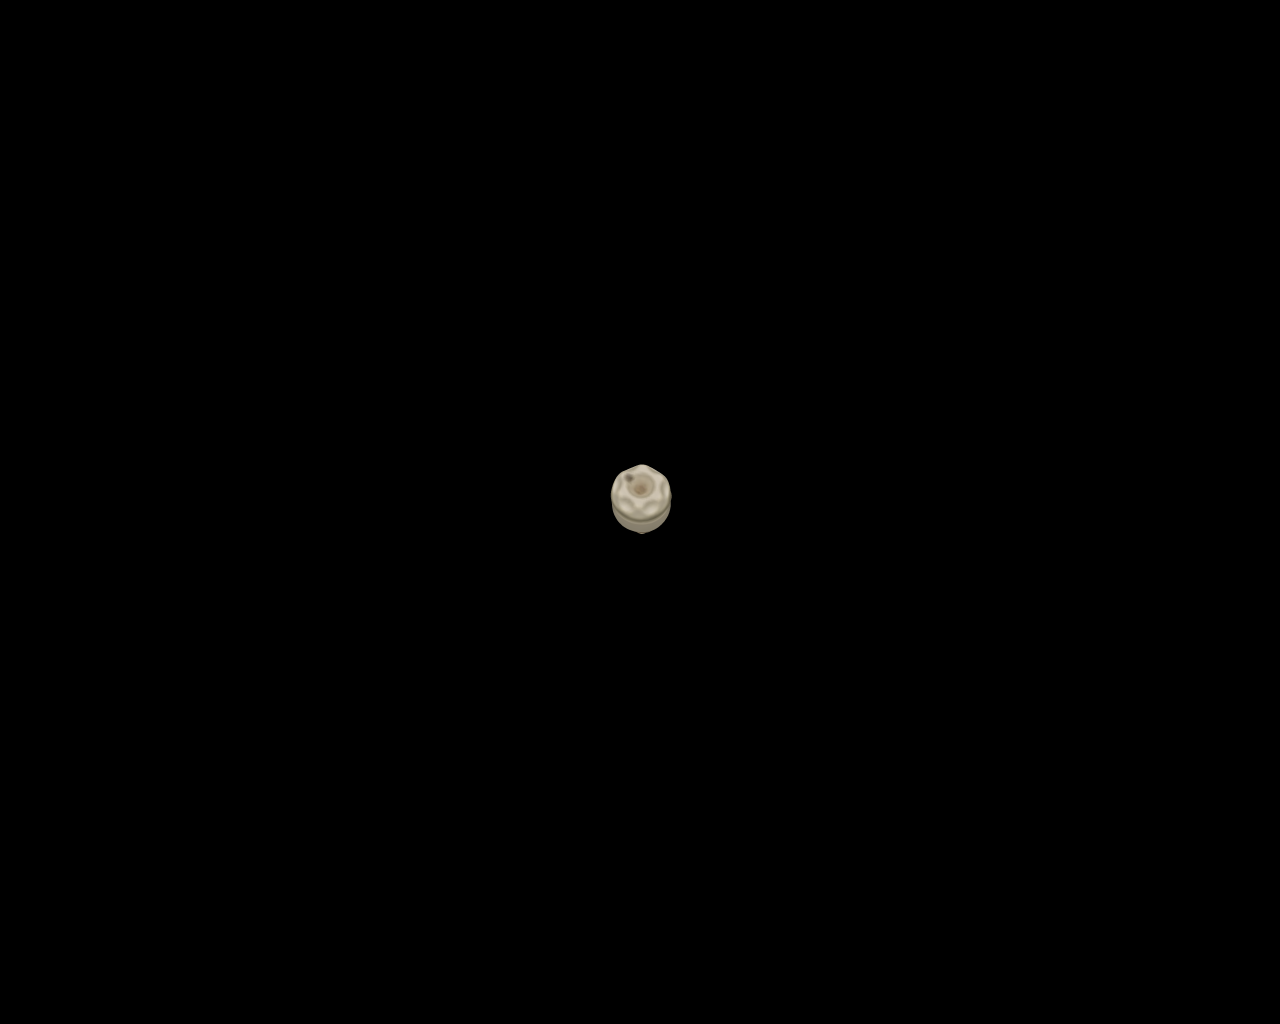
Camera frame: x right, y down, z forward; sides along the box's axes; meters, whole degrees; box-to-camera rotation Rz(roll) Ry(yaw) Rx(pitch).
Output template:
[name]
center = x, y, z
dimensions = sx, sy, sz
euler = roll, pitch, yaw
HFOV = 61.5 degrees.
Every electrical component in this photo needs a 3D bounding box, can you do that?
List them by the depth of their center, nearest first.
[electrical component]
center = 0.001, -0.003, 0.650
dimensions = 0.035, 0.035, 0.061
euler = 0, -25, 0
